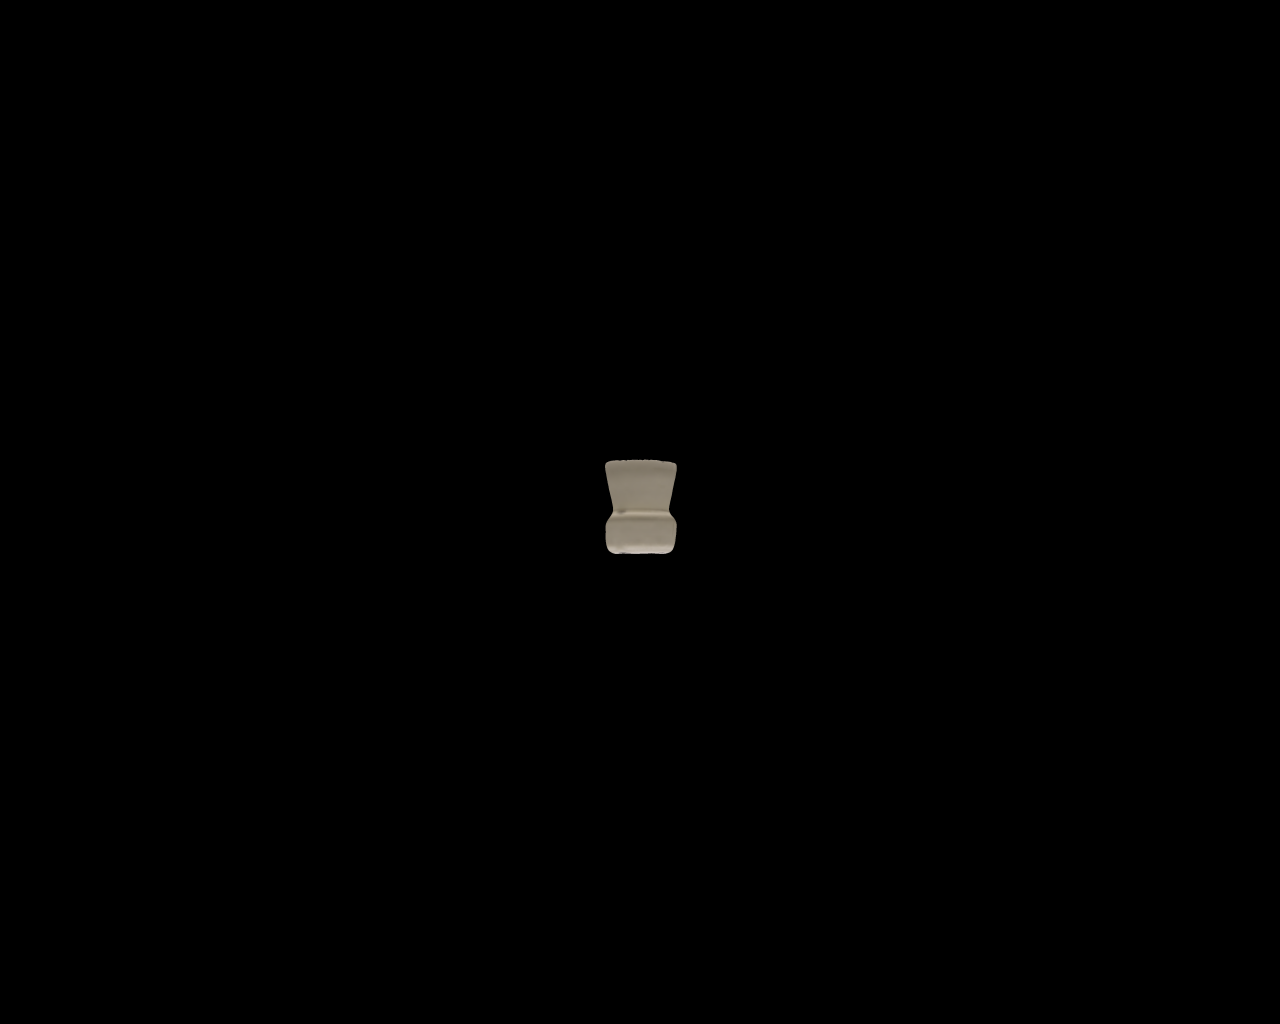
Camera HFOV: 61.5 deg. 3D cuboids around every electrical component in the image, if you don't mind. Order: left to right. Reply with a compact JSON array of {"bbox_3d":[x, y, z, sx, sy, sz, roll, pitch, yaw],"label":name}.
[{"bbox_3d":[0.001,-0.003,0.650,0.045,0.055,0.045,0,-4,0],"label":"electrical component"}]
